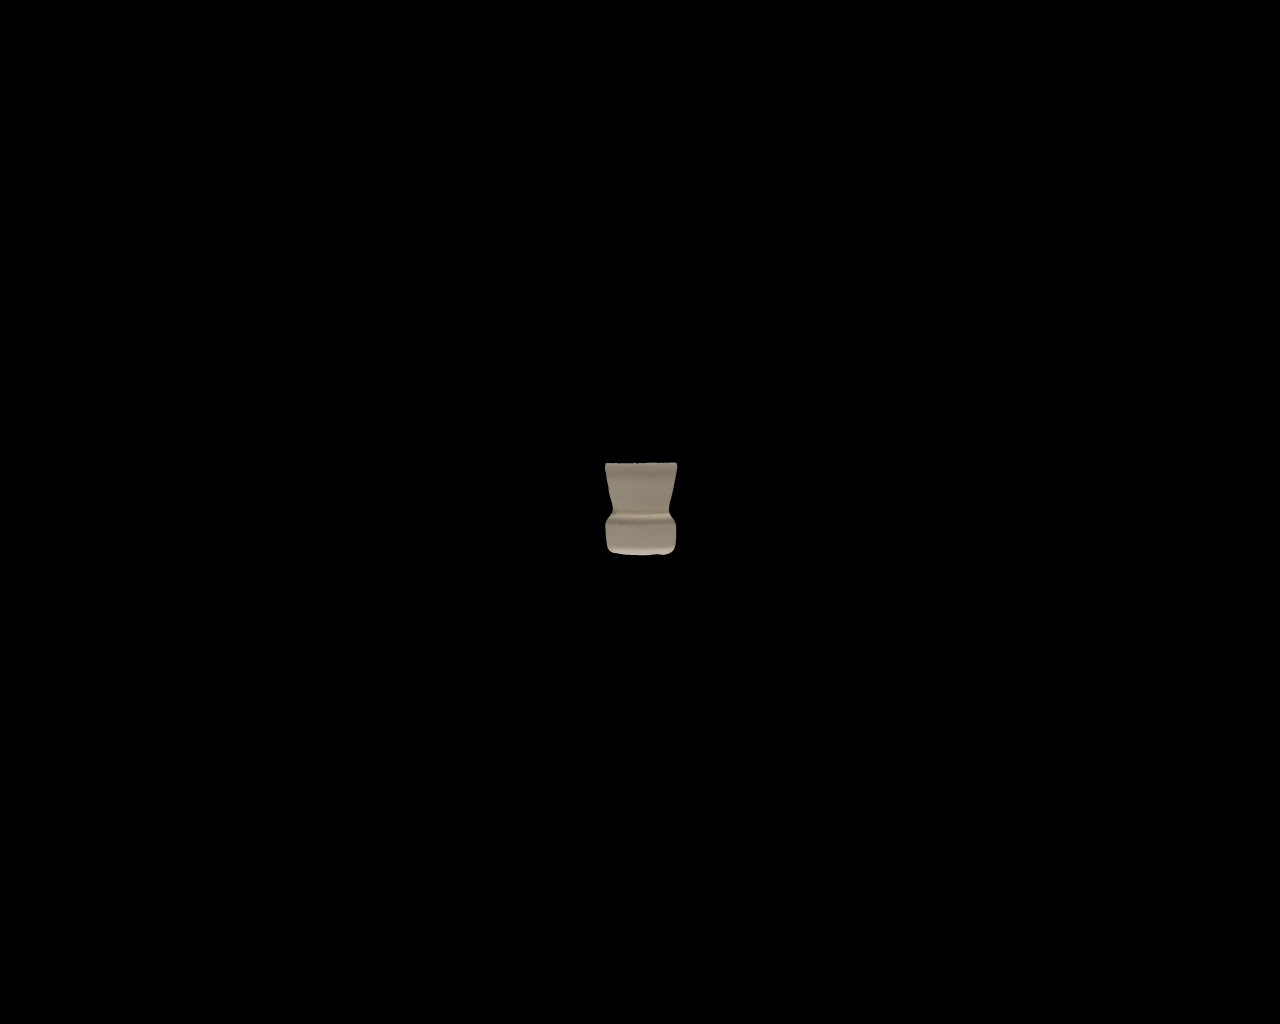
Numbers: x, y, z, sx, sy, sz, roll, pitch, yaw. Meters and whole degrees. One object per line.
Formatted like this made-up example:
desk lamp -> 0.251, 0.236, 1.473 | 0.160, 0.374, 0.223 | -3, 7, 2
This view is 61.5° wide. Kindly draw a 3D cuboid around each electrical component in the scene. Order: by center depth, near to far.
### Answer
electrical component -> 0.001, -0.003, 0.650 | 0.045, 0.055, 0.045 | 0, 2, 0
